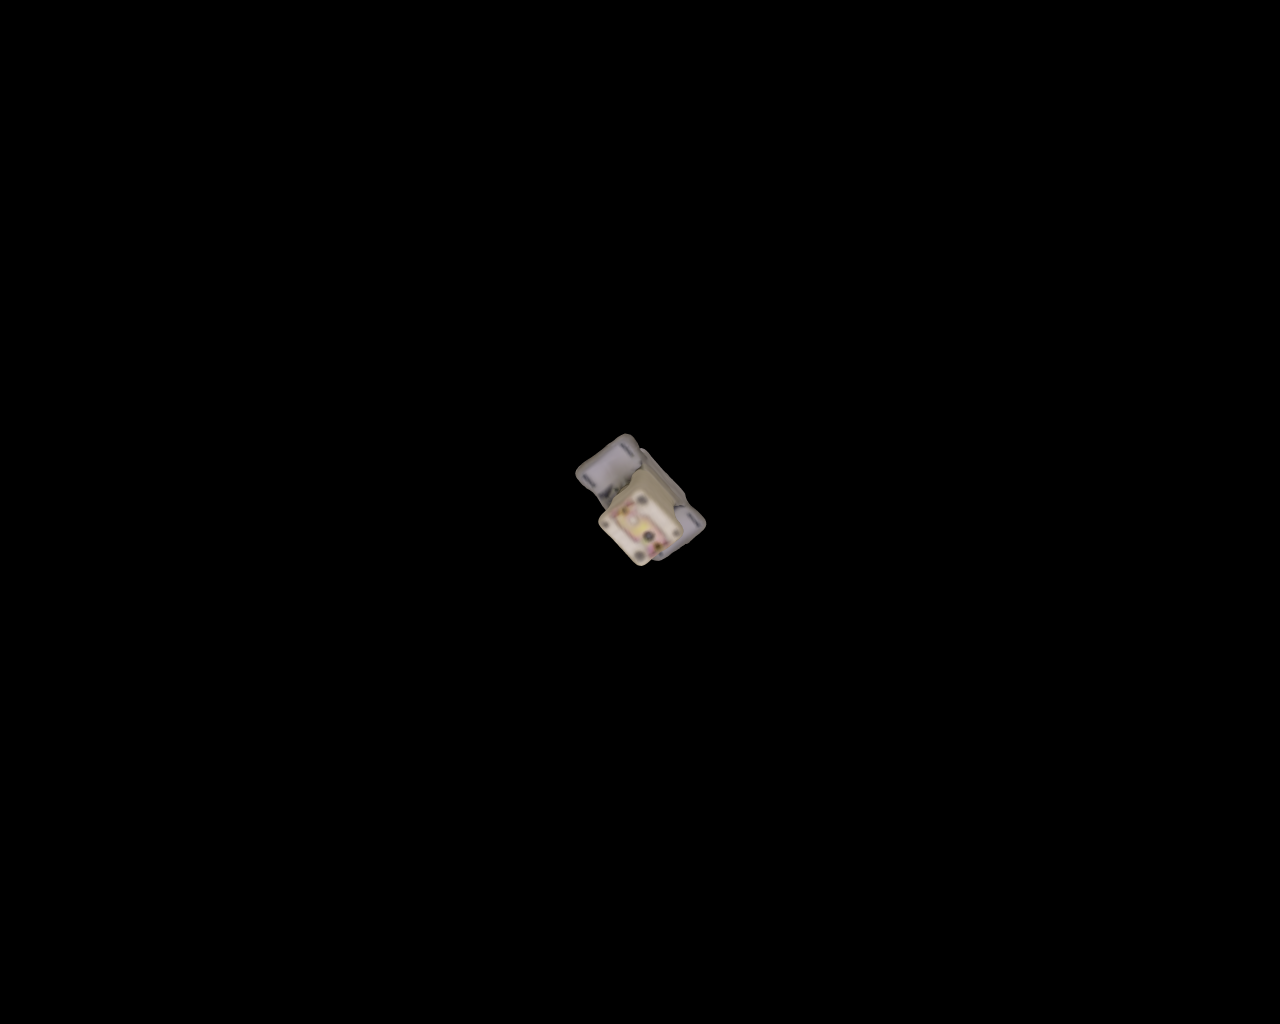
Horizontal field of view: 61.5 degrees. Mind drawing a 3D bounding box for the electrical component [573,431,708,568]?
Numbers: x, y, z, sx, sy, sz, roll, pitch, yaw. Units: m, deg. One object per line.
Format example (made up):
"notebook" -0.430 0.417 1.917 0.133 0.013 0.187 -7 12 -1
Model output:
"electrical component" 0.001 -0.003 0.650 0.042 0.081 0.064 -38 20 16
